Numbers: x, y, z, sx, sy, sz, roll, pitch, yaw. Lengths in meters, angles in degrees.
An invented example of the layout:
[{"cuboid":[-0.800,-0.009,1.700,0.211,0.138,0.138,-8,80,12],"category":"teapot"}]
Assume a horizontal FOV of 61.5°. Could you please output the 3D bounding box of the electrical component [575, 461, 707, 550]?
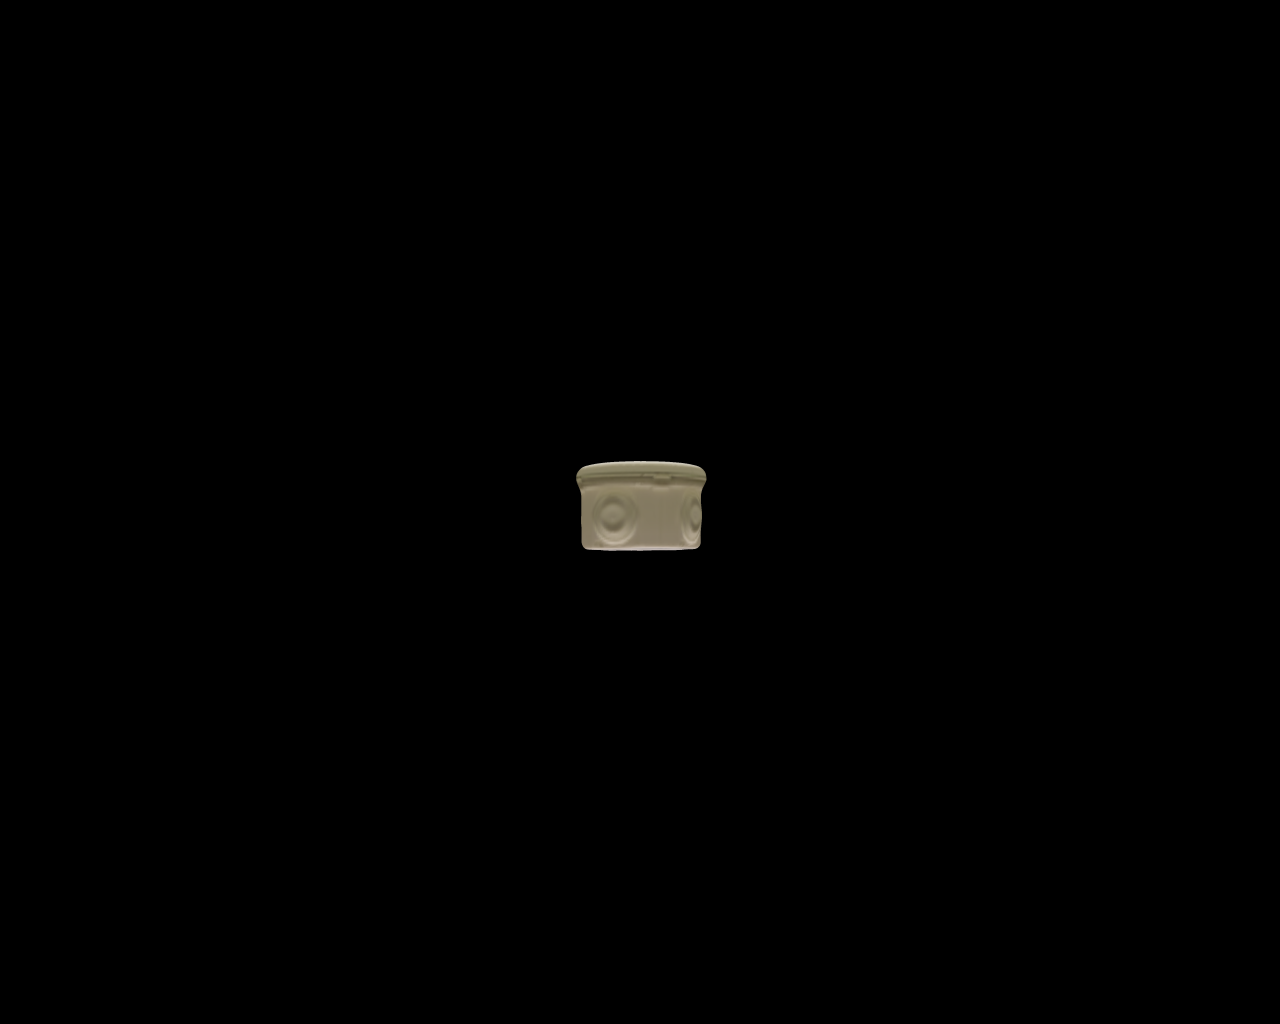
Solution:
[{"cuboid":[0.001,-0.003,0.650,0.080,0.051,0.080,0,-3,0],"category":"electrical component"}]
